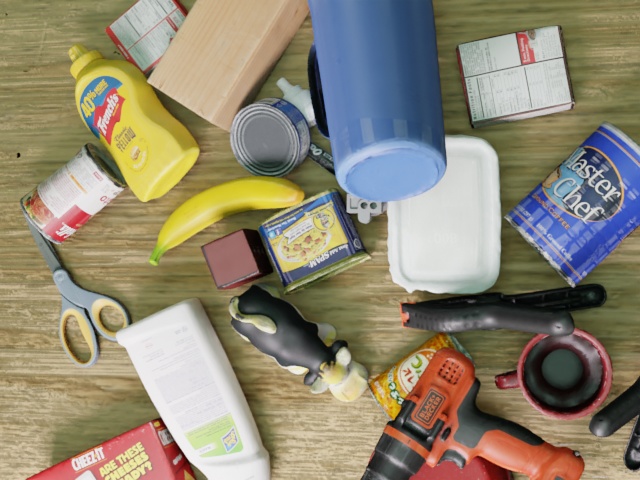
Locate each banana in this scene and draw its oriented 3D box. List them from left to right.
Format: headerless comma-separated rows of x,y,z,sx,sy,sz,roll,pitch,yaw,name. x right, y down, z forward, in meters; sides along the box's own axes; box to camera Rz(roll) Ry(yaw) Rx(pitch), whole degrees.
-0.104,-0.032,1.176,0.198,0.037,0.069,-24,57,21,banana

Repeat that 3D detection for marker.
-0.013,-0.102,1.185,0.121,0.020,0.020,35,95,9,marker

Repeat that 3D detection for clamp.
0.178,0.074,1.086,0.210,0.164,0.036,-5,95,20,clamp
0.345,0.157,1.086,0.171,0.120,0.039,-45,50,-9,clamp

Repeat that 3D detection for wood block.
-0.087,-0.231,1.167,0.091,0.090,0.206,34,95,11,wood block

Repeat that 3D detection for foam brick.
-0.089,0.021,1.166,0.051,0.078,0.053,-23,86,8,foam brick

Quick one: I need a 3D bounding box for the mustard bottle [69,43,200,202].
-0.221,-0.144,1.199,0.192,0.058,0.096,53,128,9,mustard bottle

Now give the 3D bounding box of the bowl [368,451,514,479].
0.128,0.259,1.107,0.162,0.055,0.162,0,77,-2,bowl

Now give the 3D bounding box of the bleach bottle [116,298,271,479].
-0.129,0.196,1.177,0.102,0.068,0.251,-25,86,10,bleach bottle

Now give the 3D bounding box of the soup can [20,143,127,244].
-0.279,-0.053,1.209,0.102,0.068,0.068,-40,82,6,soup can

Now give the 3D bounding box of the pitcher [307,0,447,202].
0.054,-0.160,1.080,0.145,0.149,0.243,-7,62,5,pitcher

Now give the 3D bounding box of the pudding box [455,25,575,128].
0.208,-0.174,1.136,0.113,0.039,0.090,-10,87,12,pudding box

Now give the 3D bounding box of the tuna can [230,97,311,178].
-0.054,-0.112,1.168,0.086,0.033,0.086,11,116,23,tuna can

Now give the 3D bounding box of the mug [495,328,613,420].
0.238,0.136,1.098,0.117,0.081,0.093,-15,86,10,mug

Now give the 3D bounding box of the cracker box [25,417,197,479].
-0.205,0.327,1.182,0.164,0.072,0.214,-25,83,8,cracker box

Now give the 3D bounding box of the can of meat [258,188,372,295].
-0.008,0.001,1.162,0.102,0.057,0.084,-25,82,9,can of meat

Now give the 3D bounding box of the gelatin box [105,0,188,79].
-0.188,-0.237,1.217,0.089,0.030,0.073,-38,81,7,gelatin box

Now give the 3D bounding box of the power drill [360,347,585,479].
0.150,0.226,1.057,0.187,0.057,0.184,32,80,5,power drill

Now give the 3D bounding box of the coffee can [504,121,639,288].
0.274,-0.036,1.087,0.140,0.102,0.103,-44,82,7,coffee can

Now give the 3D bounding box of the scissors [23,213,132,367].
-0.278,0.045,1.232,0.096,0.016,0.202,-15,85,8,scissors
